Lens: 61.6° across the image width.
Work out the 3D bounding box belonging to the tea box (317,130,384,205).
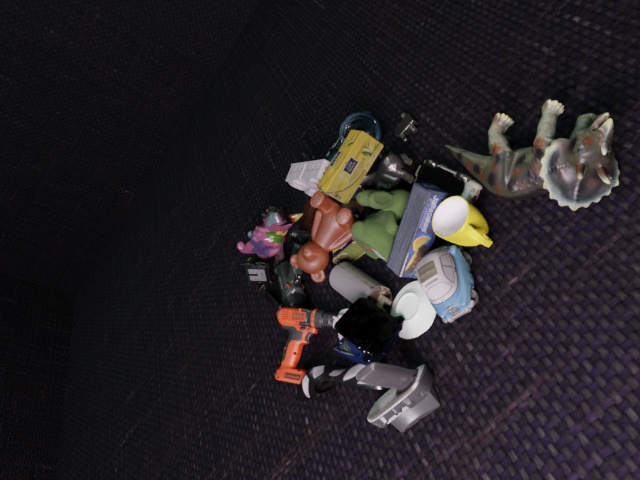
[{"bbox_3d":[0.071,-0.178,1.300,0.169,0.068,0.098,-60,19,3],"label":"tea box"}]

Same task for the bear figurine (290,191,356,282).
[{"bbox_3d":[-0.001,-0.003,1.310,0.120,0.132,0.196,38,91,24],"label":"bear figurine"}]

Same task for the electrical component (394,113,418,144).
[{"bbox_3d":[0.223,-0.294,1.402,0.063,0.021,0.094,-48,36,24],"label":"electrical component"}]

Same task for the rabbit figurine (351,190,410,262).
[{"bbox_3d":[0.150,-0.054,1.250,0.170,0.159,0.121,-53,21,-10],"label":"rabbit figurine"}]

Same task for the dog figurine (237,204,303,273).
[{"bbox_3d":[-0.128,0.000,1.570,0.219,0.191,0.108,-29,9,36],"label":"dog figurine"}]

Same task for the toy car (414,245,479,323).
[{"bbox_3d":[0.238,0.076,1.059,0.109,0.103,0.162,-38,39,36],"label":"toy car"}]

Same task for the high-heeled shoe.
[{"bbox_3d":[0.048,0.327,1.181,0.248,0.086,0.145,-50,43,24],"label":"high-heeled shoe"}]

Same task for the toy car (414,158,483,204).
[{"bbox_3d":[0.276,-0.124,1.184,0.073,0.056,0.202,-65,31,11],"label":"toy car"}]

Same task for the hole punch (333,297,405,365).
[{"bbox_3d":[0.097,0.203,1.131,0.116,0.142,0.092,33,141,23],"label":"hole punch"}]

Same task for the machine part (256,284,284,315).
[{"bbox_3d":[-0.139,0.172,1.556,0.039,0.084,0.139,-41,42,-5],"label":"machine part"}]

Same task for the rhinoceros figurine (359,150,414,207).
[{"bbox_3d":[0.152,-0.141,1.313,0.190,0.112,0.073,128,146,-56],"label":"rhinoceros figurine"}]

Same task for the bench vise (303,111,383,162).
[{"bbox_3d":[0.088,-0.259,1.460,0.223,0.128,0.241,-43,15,-2],"label":"bench vise"}]

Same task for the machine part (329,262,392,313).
[{"bbox_3d":[0.092,0.114,1.260,0.243,0.079,0.079,31,95,56],"label":"machine part"}]

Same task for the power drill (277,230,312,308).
[{"bbox_3d":[-0.056,0.090,1.450,0.232,0.086,0.207,-119,33,-58],"label":"power drill"}]

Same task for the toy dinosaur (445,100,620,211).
[{"bbox_3d":[0.382,-0.139,0.999,0.405,0.131,0.192,-12,59,58],"label":"toy dinosaur"}]

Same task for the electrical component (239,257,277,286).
[{"bbox_3d":[-0.187,0.089,1.553,0.119,0.074,0.048,3,25,20],"label":"electrical component"}]

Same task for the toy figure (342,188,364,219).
[{"bbox_3d":[0.089,-0.105,1.431,0.064,0.058,0.154,-23,56,53],"label":"toy figure"}]

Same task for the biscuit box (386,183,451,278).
[{"bbox_3d":[0.210,-0.020,1.151,0.063,0.059,0.202,46,125,56],"label":"biscuit box"}]

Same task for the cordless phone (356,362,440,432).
[{"bbox_3d":[0.119,0.287,1.007,0.146,0.184,0.089,-46,41,26],"label":"cordless phone"}]

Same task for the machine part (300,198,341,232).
[{"bbox_3d":[0.011,-0.074,1.521,0.179,0.056,0.179,-35,42,39],"label":"machine part"}]
